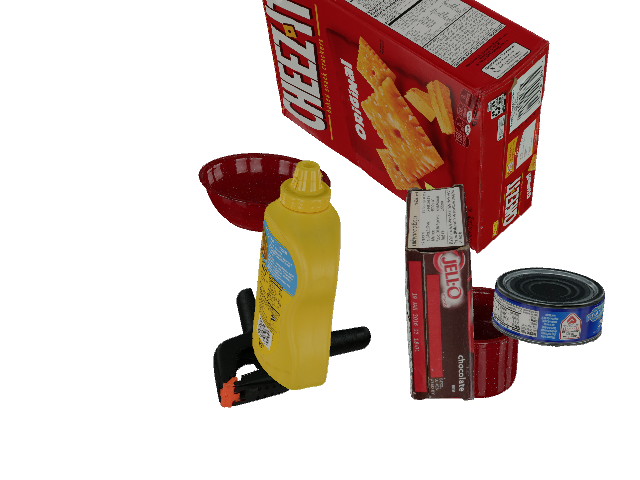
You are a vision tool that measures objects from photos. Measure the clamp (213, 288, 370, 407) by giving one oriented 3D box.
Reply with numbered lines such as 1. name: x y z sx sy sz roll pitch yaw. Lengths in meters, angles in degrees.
1. clamp: -0.043 0.120 1.143 0.165 0.036 0.209 13 25 12

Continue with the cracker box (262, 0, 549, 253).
1. cracker box: 0.054 -0.111 0.764 0.072 0.164 0.214 -40 59 -22

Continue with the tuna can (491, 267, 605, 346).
1. tuna can: 0.178 0.050 0.834 0.086 0.034 0.086 1 19 -1

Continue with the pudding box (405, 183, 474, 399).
1. pudding box: 0.068 0.026 0.611 0.039 0.090 0.113 -2 20 4

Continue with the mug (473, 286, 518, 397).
1. mug: 0.168 0.101 1.107 0.093 0.081 0.117 16 39 28

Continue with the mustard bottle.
1. mustard bottle: -0.019 0.023 0.889 0.058 0.192 0.096 -7 32 -21

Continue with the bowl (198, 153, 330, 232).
1. bowl: -0.070 -0.054 1.312 0.162 0.055 0.162 5 26 -2
